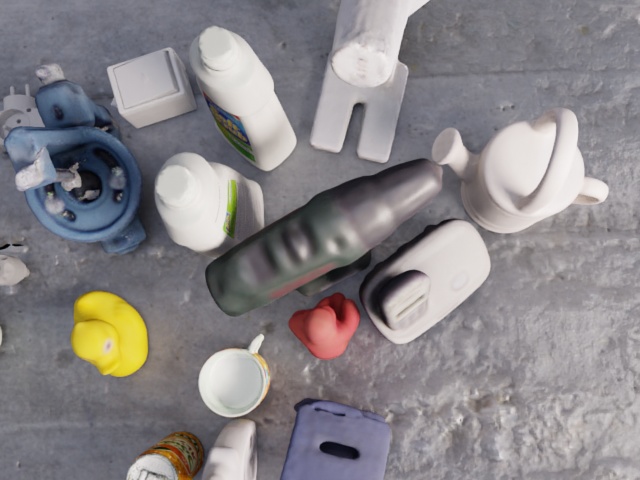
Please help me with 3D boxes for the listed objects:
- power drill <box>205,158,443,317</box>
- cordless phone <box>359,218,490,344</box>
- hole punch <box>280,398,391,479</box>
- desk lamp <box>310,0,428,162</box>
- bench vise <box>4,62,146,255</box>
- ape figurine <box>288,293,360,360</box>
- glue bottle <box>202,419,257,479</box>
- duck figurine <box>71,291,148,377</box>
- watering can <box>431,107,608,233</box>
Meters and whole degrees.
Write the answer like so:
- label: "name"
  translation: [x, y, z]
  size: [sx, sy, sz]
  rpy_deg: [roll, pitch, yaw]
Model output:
- label: "power drill"
  translation: [0.005, 0.002, 0.570]
  size: [0.229, 0.208, 0.075]
  rpy_deg: [-29, 82, -1]
- label: "cordless phone"
  translation: [0.111, 0.038, 0.573]
  size: [0.147, 0.185, 0.094]
  rpy_deg: [-41, 83, -3]
- label: "hole punch"
  translation: [0.015, 0.224, 0.602]
  size: [0.108, 0.091, 0.101]
  rpy_deg: [11, 84, 4]
- label: "desk lamp"
  translation: [0.055, -0.209, 0.591]
  size: [0.118, 0.213, 0.203]
  rpy_deg: [11, 84, 4]
- label: "bench vise"
  translation: [-0.271, -0.088, 0.587]
  size: [0.121, 0.220, 0.207]
  rpy_deg: [-39, 83, -2]
- label: "ape figurine"
  translation: [0.004, 0.092, 0.618]
  size: [0.077, 0.092, 0.076]
  rpy_deg: [6, 83, 3]
- label: "glue bottle"
  translation: [-0.093, 0.230, 0.564]
  size: [0.037, 0.173, 0.078]
  rpy_deg: [1, 83, 3]
- label: "duck figurine"
  translation: [-0.243, 0.104, 0.630]
  size: [0.077, 0.086, 0.104]
  rpy_deg: [-32, 83, -1]
- label: "watering can"
  translation: [0.202, -0.068, 0.577]
  size: [0.173, 0.194, 0.101]
  rpy_deg: [-7, 83, 2]
